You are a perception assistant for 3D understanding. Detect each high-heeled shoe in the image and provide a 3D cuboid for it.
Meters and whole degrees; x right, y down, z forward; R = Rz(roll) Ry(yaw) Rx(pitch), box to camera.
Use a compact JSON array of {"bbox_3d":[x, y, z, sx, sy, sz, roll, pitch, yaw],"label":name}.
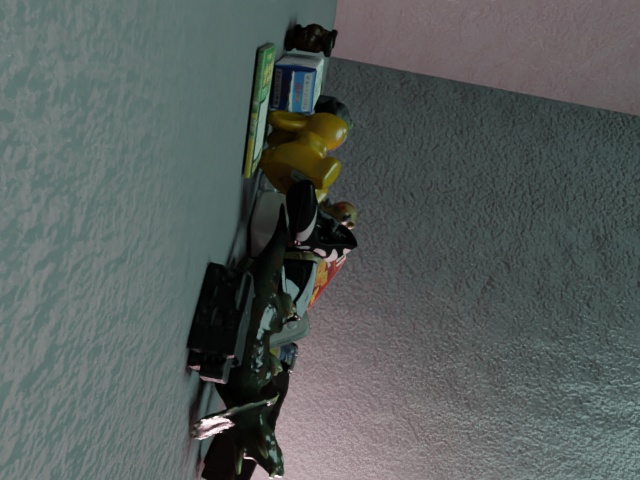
[{"bbox_3d":[0.016,-0.029,0.900,0.248,0.145,0.086,111,-31,-63],"label":"high-heeled shoe"}]

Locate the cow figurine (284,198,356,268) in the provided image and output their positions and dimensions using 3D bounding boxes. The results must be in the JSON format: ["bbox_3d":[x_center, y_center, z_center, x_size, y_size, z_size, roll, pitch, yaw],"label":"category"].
[{"bbox_3d":[-0.002,-0.003,1.066,0.195,0.085,0.127,-46,170,-15],"label":"cow figurine"}]

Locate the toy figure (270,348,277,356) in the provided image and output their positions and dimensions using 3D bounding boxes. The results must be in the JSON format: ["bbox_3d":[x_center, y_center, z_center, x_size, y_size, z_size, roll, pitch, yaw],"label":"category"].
[{"bbox_3d":[-0.146,0.296,1.159,0.082,0.089,0.180,112,-11,-45],"label":"toy figure"}]

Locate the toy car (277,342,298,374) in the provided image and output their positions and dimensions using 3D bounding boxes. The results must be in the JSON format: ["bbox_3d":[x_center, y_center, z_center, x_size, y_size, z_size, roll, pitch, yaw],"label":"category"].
[{"bbox_3d":[-0.139,0.296,1.416,0.103,0.162,0.109,19,89,-46],"label":"toy car"}]

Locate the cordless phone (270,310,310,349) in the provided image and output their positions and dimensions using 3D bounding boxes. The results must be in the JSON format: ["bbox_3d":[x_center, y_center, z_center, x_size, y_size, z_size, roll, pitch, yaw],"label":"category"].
[{"bbox_3d":[-0.089,0.119,1.069,0.089,0.146,0.184,36,-52,46],"label":"cordless phone"}]

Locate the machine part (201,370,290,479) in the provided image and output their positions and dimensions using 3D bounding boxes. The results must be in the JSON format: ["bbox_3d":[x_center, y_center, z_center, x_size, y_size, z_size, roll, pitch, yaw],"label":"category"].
[{"bbox_3d":[-0.132,0.325,0.965,0.201,0.087,0.201,172,-57,-87],"label":"machine part"}]

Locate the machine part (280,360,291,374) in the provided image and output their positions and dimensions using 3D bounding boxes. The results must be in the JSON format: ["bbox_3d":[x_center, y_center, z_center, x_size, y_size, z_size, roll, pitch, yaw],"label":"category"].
[{"bbox_3d":[-0.124,0.254,1.109,0.039,0.138,0.084,-24,-130,44],"label":"machine part"}]

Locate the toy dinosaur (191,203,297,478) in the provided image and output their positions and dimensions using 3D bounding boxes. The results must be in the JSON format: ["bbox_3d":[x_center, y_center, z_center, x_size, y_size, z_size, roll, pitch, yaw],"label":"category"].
[{"bbox_3d":[-0.103,0.138,0.792,0.192,0.131,0.404,162,-68,-88],"label":"toy dinosaur"}]

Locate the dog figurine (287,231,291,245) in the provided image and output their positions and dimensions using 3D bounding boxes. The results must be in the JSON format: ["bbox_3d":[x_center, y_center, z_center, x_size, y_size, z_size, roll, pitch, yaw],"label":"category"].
[{"bbox_3d":[-0.097,-0.029,1.323,0.190,0.173,0.121,-40,134,-27],"label":"dog figurine"}]

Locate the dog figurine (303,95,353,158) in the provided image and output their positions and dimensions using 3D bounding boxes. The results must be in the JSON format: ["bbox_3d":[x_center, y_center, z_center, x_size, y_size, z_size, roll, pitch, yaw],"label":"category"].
[{"bbox_3d":[-0.009,-0.180,1.077,0.108,0.191,0.219,112,-30,-52],"label":"dog figurine"}]

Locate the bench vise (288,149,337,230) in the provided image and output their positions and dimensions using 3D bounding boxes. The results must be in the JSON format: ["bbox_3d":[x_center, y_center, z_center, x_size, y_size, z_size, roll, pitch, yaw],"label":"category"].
[{"bbox_3d":[-0.046,-0.111,1.170,0.223,0.129,0.241,-64,-160,11],"label":"bench vise"}]

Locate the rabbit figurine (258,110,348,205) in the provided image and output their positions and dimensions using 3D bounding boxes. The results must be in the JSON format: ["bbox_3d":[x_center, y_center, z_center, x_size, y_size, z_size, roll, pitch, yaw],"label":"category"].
[{"bbox_3d":[-0.024,-0.160,0.945,0.173,0.162,0.121,-55,168,-26],"label":"rabbit figurine"}]

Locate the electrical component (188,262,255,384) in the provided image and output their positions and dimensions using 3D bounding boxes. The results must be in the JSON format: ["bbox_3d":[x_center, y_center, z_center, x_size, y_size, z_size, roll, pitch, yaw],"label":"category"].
[{"bbox_3d":[-0.121,0.108,0.668,0.115,0.058,0.134,97,3,-71],"label":"electrical component"}]

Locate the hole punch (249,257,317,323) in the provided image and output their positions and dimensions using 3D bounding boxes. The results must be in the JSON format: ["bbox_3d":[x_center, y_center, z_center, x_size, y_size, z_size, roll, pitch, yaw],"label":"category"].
[{"bbox_3d":[-0.068,0.084,0.959,0.092,0.142,0.115,-7,97,-45],"label":"hole punch"}]

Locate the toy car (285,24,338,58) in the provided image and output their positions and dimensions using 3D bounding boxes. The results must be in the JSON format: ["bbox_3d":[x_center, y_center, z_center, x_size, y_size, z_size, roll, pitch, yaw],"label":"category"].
[{"bbox_3d":[-0.014,-0.395,1.049,0.202,0.089,0.053,-77,179,-65],"label":"toy car"}]

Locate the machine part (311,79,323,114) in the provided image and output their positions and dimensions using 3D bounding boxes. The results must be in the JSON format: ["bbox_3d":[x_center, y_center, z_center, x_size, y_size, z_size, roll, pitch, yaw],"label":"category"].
[{"bbox_3d":[-0.033,-0.345,1.254,0.243,0.079,0.079,-89,-171,-85],"label":"machine part"}]
